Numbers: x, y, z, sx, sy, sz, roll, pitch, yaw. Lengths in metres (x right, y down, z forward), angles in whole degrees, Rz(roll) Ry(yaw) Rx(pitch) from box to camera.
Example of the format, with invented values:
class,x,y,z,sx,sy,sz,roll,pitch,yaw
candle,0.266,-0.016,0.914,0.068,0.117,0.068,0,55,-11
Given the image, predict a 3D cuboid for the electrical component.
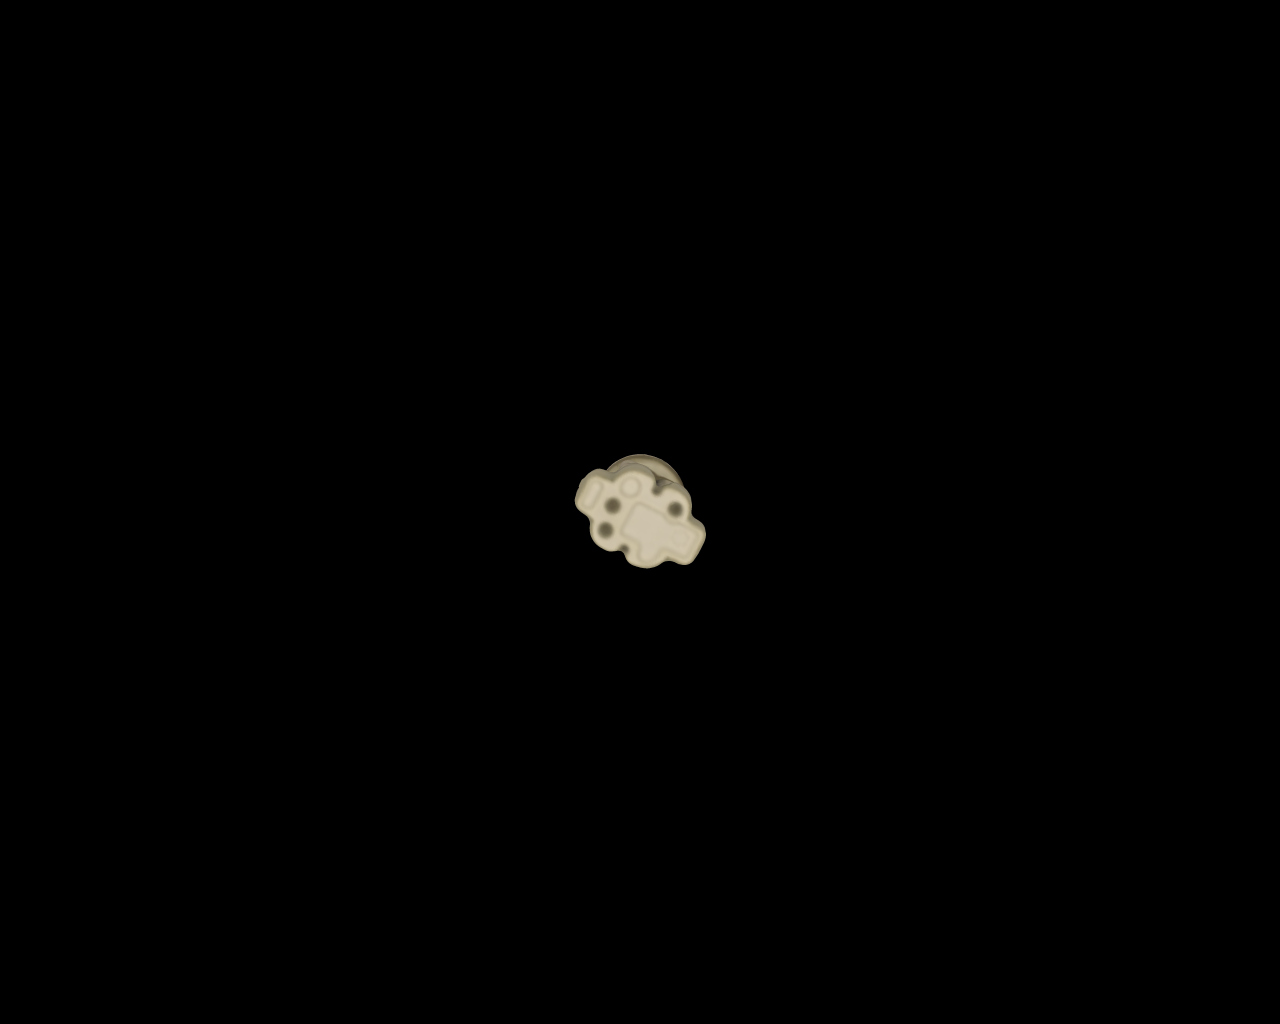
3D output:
class,x,y,z,sx,sy,sz,roll,pitch,yaw
electrical component,0.001,-0.003,0.650,0.078,0.058,0.057,27,14,-7
